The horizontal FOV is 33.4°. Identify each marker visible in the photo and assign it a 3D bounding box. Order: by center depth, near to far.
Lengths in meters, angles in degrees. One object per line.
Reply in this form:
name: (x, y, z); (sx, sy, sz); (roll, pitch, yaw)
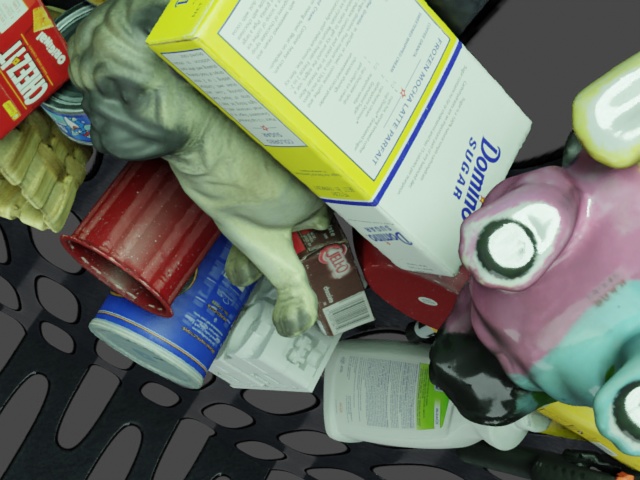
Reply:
marker: (0.092, 0.067, 0.856); (0.020, 0.020, 0.121); (30, 163, -4)

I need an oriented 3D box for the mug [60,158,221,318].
mug: (-0.122, -0.004, 0.746); (0.093, 0.081, 0.117); (38, 162, -14)

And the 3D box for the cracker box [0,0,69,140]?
cracker box: (-0.234, -0.165, 0.533); (0.214, 0.072, 0.164); (39, 166, 20)

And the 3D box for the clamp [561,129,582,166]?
clamp: (0.143, 0.000, 0.565); (0.171, 0.039, 0.120); (34, 163, -19)

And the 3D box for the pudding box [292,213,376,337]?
pudding box: (-0.005, 0.001, 0.704); (0.113, 0.039, 0.090); (72, 173, -57)

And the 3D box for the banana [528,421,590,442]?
banana: (0.182, 0.145, 0.920); (0.069, 0.037, 0.198); (11, 174, -28)

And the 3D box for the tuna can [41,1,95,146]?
tuna can: (-0.122, -0.098, 0.611); (0.086, 0.086, 0.033); (19, 159, 27)

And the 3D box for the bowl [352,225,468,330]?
bowl: (0.080, 0.018, 0.680); (0.162, 0.055, 0.162); (25, 162, 9)

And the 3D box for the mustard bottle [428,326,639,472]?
mustard bottle: (0.162, 0.098, 0.770); (0.191, 0.058, 0.096); (29, 176, 0)

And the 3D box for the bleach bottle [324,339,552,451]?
bleach bottle: (0.099, 0.142, 0.924); (0.067, 0.102, 0.251); (0, 180, -34)

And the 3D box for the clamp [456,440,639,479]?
clamp: (0.198, 0.186, 0.857); (0.164, 0.036, 0.210); (5, 176, 3)

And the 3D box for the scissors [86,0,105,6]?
scissors: (-0.144, -0.187, 0.512); (0.096, 0.016, 0.201); (9, 151, 34)

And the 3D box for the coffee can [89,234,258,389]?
coffee can: (-0.109, 0.036, 0.874); (0.103, 0.140, 0.103); (26, 162, 9)

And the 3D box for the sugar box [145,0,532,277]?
sugar box: (0.016, -0.068, 0.473); (0.048, 0.093, 0.176); (9, 154, 49)
